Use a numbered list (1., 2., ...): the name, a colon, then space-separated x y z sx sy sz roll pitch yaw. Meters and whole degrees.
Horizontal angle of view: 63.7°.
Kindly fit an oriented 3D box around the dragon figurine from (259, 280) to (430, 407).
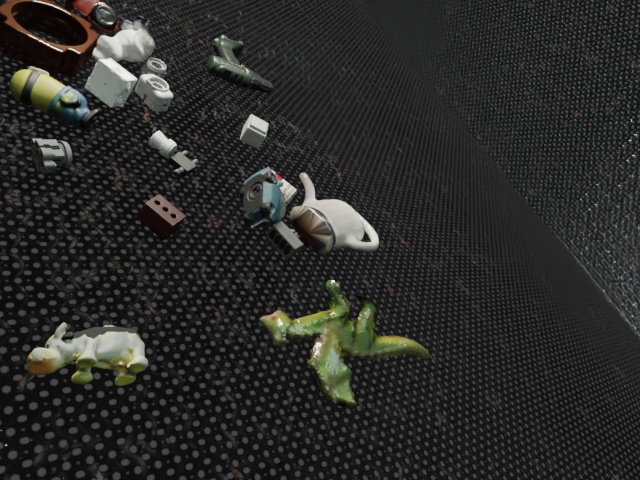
1. dragon figurine: 0.061 0.244 1.116 0.409 0.120 0.248 31 52 -9

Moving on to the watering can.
1. watering can: 0.004 -0.070 1.401 0.352 0.102 0.226 41 33 26

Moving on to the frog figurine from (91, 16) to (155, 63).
1. frog figurine: -0.535 -0.520 1.405 0.138 0.120 0.162 19 64 24
